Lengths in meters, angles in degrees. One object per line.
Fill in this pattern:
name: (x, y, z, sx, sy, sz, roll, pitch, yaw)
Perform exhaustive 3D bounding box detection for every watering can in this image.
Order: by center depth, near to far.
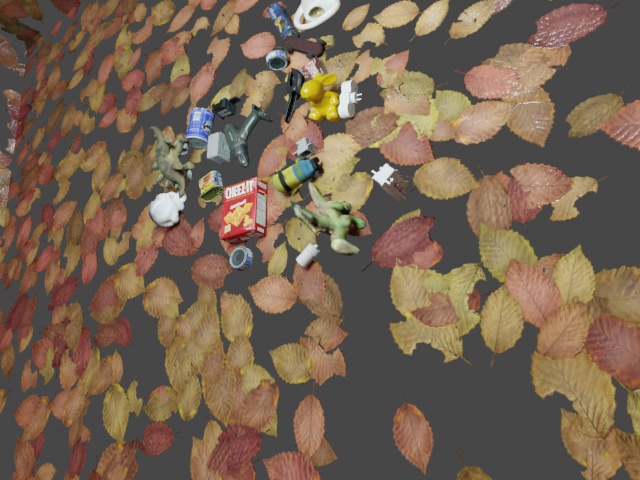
watering can: (0.037, -0.947, 1.987, 0.344, 0.103, 0.229, -24, 59, 26)

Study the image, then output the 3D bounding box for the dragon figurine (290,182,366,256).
dragon figurine: (0.005, -0.080, 1.580, 0.121, 0.241, 0.417, -52, 54, 14)

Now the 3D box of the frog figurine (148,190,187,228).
frog figurine: (-0.613, -0.130, 2.106, 0.158, 0.123, 0.137, -24, 93, 15)
